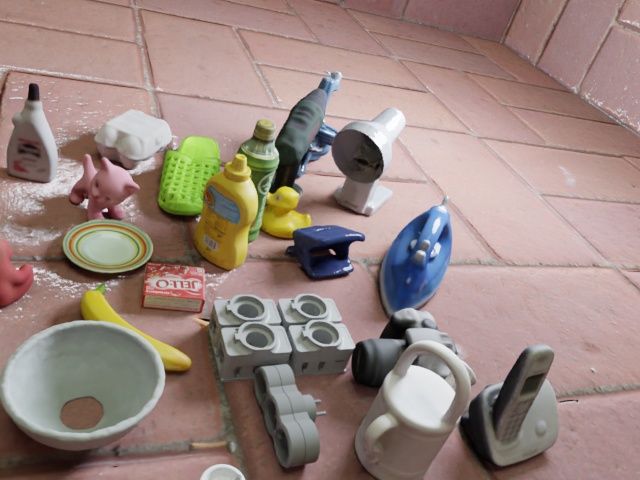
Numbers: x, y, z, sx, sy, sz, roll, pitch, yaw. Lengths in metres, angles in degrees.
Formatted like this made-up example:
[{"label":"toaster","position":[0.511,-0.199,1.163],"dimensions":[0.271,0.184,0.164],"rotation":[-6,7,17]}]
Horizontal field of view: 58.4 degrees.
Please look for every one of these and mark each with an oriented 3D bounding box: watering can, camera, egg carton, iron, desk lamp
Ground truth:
[{"label":"watering can","position":[0.122,0.198,0.699],"dimensions":[0.100,0.194,0.173],"rotation":[29,34,14]},{"label":"camera","position":[0.117,0.162,0.834],"dimensions":[0.137,0.101,0.143],"rotation":[7,35,-18]},{"label":"egg carton","position":[-0.366,-0.201,1.135],"dimensions":[0.107,0.069,0.150],"rotation":[22,33,4]},{"label":"iron","position":[0.184,0.022,1.031],"dimensions":[0.118,0.141,0.259],"rotation":[25,34,8]},{"label":"desk lamp","position":[0.100,-0.164,1.191],"dimensions":[0.117,0.213,0.204],"rotation":[29,34,15]}]

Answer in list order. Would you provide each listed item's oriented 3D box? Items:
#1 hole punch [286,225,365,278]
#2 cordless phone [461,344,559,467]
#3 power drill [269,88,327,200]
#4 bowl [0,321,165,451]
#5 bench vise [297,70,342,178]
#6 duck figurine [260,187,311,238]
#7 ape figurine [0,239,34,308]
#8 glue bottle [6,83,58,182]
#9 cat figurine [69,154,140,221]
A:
[{"label":"hole punch","position":[0.009,0.004,1.014],"dimensions":[0.109,0.091,0.100],"rotation":[-7,42,-35]},{"label":"cordless phone","position":[0.287,0.211,0.774],"dimensions":[0.148,0.185,0.094],"rotation":[-6,41,-33]},{"label":"power drill","position":[-0.050,-0.176,1.135],"dimensions":[0.075,0.208,0.230],"rotation":[20,33,1]},{"label":"bowl","position":[-0.264,0.173,0.644],"dimensions":[0.167,0.075,0.167],"rotation":[14,34,-9]},{"label":"bench vise","position":[-0.008,-0.253,1.256],"dimensions":[0.121,0.220,0.207],"rotation":[19,33,0]},{"label":"duck figurine","position":[-0.063,-0.057,1.068],"dimensions":[0.104,0.086,0.077],"rotation":[16,33,-6]},{"label":"ape figurine","position":[-0.419,0.037,0.745],"dimensions":[0.078,0.092,0.076],"rotation":[16,33,-5]},{"label":"glue bottle","position":[-0.478,-0.180,0.952],"dimensions":[0.078,0.173,0.037],"rotation":[9,35,-16]},{"label":"cat figurine","position":[-0.354,-0.092,0.940],"dimensions":[0.127,0.118,0.067],"rotation":[39,38,27]}]
